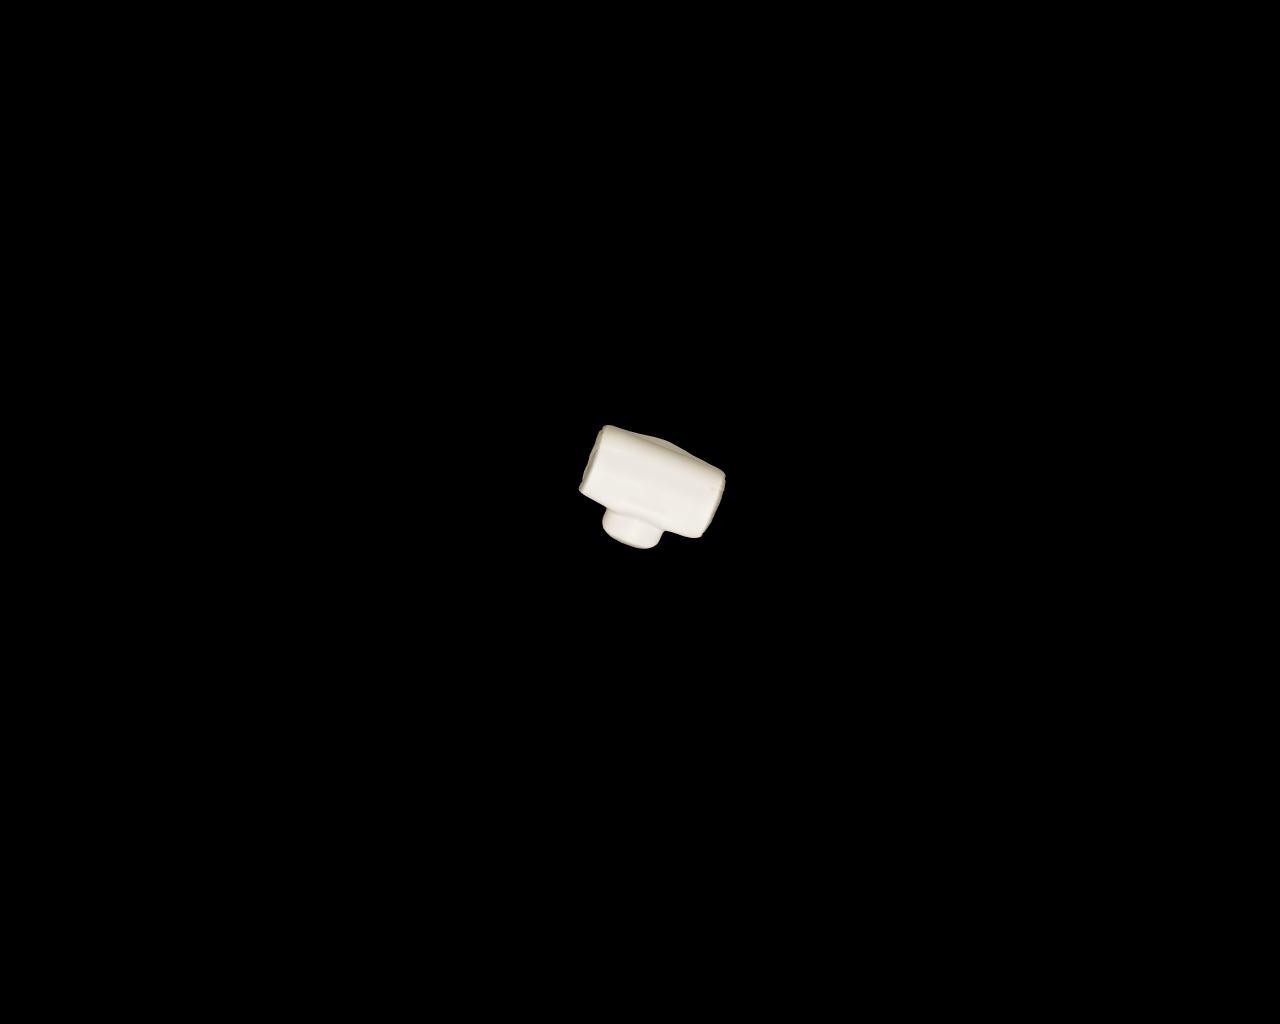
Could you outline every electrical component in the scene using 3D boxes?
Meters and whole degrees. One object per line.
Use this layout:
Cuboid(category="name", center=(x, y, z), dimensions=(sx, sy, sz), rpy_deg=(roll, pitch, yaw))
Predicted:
Cuboid(category="electrical component", center=(0.001, -0.003, 0.650), dimensions=(0.077, 0.079, 0.043), rpy_deg=(21, 18, -7))
